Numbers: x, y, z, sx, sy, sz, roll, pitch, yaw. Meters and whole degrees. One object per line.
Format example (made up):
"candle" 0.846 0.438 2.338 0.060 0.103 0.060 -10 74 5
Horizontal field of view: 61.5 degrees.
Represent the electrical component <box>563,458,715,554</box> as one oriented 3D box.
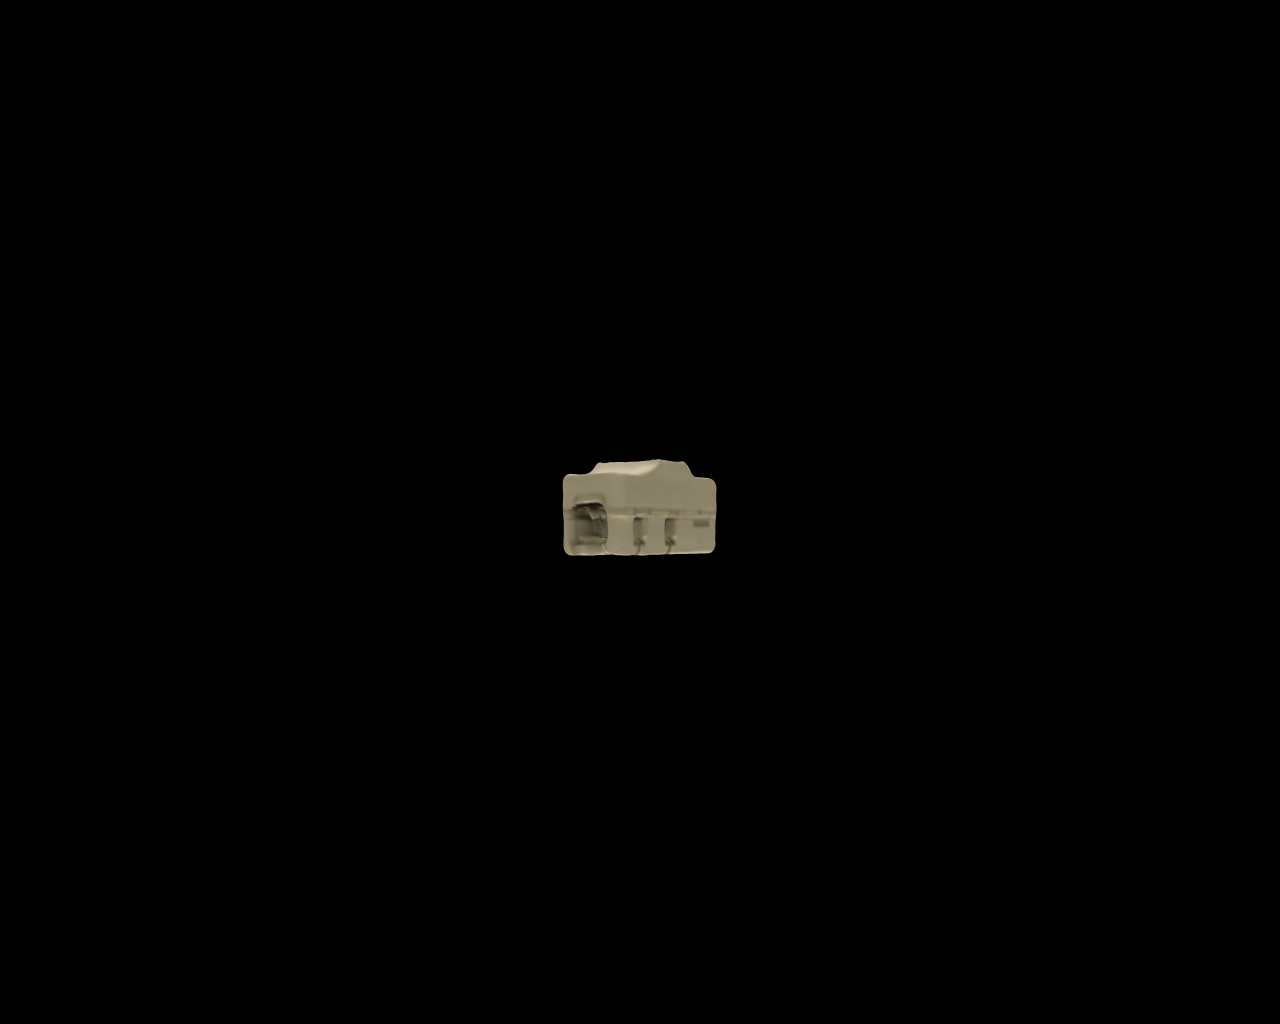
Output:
"electrical component" 0.001 -0.003 0.650 0.050 0.055 0.089 -2 -3 43
